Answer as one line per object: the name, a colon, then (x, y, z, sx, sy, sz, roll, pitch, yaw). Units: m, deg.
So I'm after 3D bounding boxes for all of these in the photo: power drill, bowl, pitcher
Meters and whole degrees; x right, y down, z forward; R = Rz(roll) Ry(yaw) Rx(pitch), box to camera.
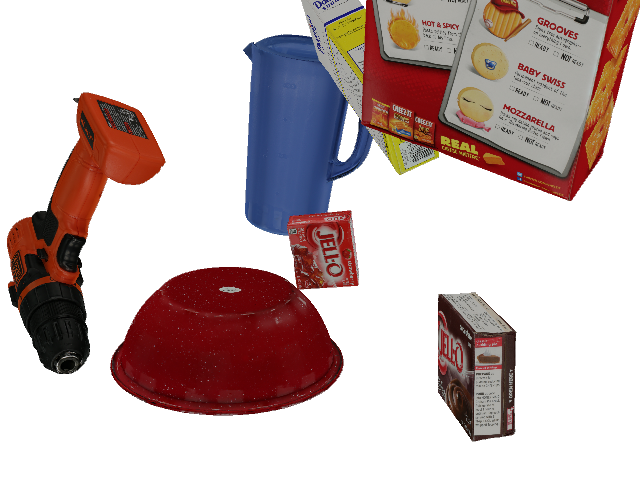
power drill: (-0.193, -0.010, 0.857, 0.057, 0.188, 0.184, 17, 26, -36)
bowl: (-0.063, 0.059, 0.733, 0.162, 0.055, 0.162, 1, 19, -1)
pitcher: (-0.023, -0.131, 1.357, 0.144, 0.243, 0.149, -3, 25, -22)

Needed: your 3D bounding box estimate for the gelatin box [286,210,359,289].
gelatin box: (0.004, 0.012, 1.234, 0.073, 0.089, 0.030, -4, 29, 8)

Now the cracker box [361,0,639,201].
cracker box: (0.115, -0.149, 0.686, 0.164, 0.214, 0.072, 23, 47, 22)

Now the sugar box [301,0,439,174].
sugar box: (0.040, -0.147, 0.920, 0.048, 0.176, 0.093, -24, -39, -3)

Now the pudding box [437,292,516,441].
pudding box: (0.125, 0.099, 0.866, 0.039, 0.090, 0.113, -4, 13, -9)
